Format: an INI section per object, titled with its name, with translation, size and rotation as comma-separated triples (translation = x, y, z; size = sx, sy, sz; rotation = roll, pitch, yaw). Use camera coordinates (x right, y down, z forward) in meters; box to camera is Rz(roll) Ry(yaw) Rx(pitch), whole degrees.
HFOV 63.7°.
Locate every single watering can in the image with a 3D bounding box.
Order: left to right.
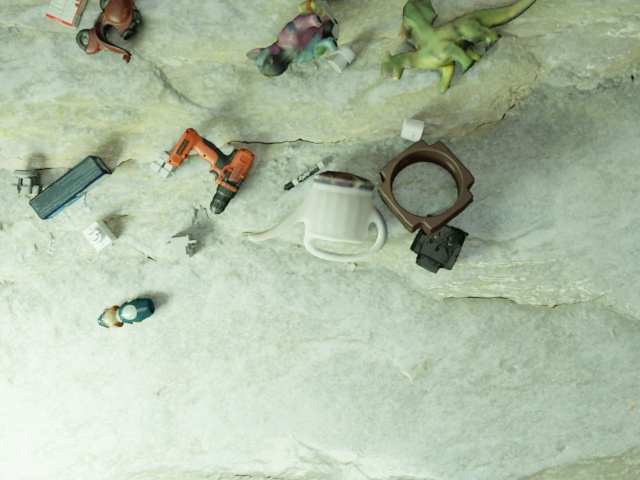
[watering can]
translation = 0.004, -0.065, 1.293
size = 0.347, 0.224, 0.104
rotation = 8, 3, -2

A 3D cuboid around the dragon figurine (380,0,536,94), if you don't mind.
[dragon figurine]
translation = 0.313, -0.528, 1.275
size = 0.243, 0.410, 0.122
rotation = 44, 1, 5
